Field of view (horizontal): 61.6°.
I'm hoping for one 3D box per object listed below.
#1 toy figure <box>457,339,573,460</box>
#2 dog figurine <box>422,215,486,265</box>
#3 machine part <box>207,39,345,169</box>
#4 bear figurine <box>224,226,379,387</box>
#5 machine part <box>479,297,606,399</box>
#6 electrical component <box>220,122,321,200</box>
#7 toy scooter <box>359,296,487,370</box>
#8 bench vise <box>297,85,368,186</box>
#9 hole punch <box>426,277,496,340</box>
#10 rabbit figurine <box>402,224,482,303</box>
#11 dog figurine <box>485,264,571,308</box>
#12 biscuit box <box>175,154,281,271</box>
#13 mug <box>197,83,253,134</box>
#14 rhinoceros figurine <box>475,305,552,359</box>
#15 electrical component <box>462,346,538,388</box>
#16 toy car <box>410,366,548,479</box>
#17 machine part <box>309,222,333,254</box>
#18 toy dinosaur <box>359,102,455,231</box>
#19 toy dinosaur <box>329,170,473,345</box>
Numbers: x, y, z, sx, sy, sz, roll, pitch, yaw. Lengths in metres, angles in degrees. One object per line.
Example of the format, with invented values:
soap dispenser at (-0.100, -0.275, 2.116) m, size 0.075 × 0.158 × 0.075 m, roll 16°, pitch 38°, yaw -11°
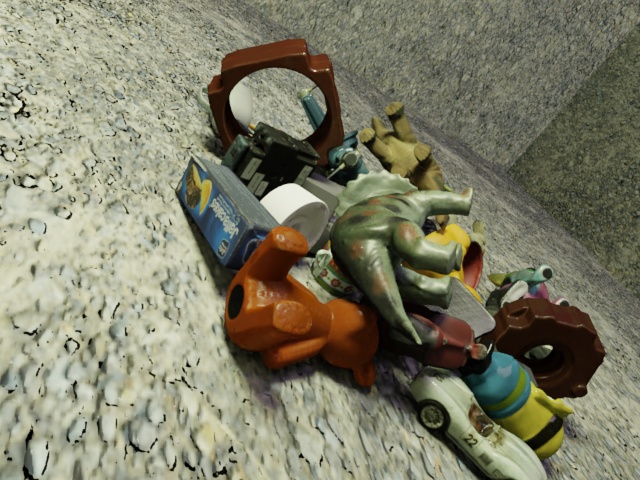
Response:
toy figure at (0.244, 0.208, 0.699) m, size 0.180 × 0.089 × 0.082 m, roll 44°, pitch -8°, yaw -16°
dog figurine at (0.260, 0.017, 1.123) m, size 0.172 × 0.121 × 0.190 m, roll 40°, pitch 37°, yaw 14°
machine part at (-0.068, -0.213, 0.881) m, size 0.087 × 0.202 × 0.200 m, roll -95°, pitch 173°, yaw -53°
bear figurine at (0.004, 0.083, 0.571) m, size 0.196 × 0.132 × 0.120 m, roll 20°, pitch 52°, yaw -27°
machine part at (0.328, 0.170, 0.804) m, size 0.179 × 0.179 × 0.056 m, roll 33°, pitch 25°, yaw -10°
electrical component at (-0.082, -0.113, 0.828) m, size 0.134 × 0.115 × 0.058 m, roll 15°, pitch 29°, yaw -46°
toy scooter at (0.128, 0.114, 0.675) m, size 0.135 × 0.075 × 0.184 m, roll 18°, pitch -2°, yaw -14°
bench vise at (0.020, -0.198, 1.078) m, size 0.240 × 0.129 × 0.223 m, roll 61°, pitch 10°, yaw -4°
hole punch at (0.177, 0.131, 0.794) m, size 0.116 × 0.092 × 0.142 m, roll -18°, pitch 54°, yaw -22°
rabbit figurine at (0.224, 0.071, 0.928) m, size 0.173 × 0.122 × 0.162 m, roll 60°, pitch 19°, yaw 5°
dog figurine at (0.388, 0.121, 1.085) m, size 0.108 × 0.191 × 0.219 m, roll 56°, pitch -6°, yaw 0°
biscuit box at (-0.114, -0.035, 0.658) m, size 0.062 × 0.059 × 0.203 m, roll 19°, pitch 17°, yaw -39°
mug at (-0.171, -0.236, 0.980) m, size 0.109 × 0.081 × 0.107 m, roll 28°, pitch 33°, yaw -35°
rhinoceros figurine at (0.329, 0.181, 0.910) m, size 0.190 × 0.073 × 0.112 m, roll 35°, pitch 21°, yaw -26°
electrical component at (0.272, 0.213, 0.773) m, size 0.119 × 0.075 × 0.048 m, roll 38°, pitch 22°, yaw -8°
toy car at (0.190, 0.232, 0.636) m, size 0.202 × 0.056 × 0.073 m, roll 44°, pitch 23°, yaw 16°
machine part at (-0.002, -0.003, 0.835) m, size 0.139 × 0.039 × 0.084 m, roll 2°, pitch 49°, yaw -57°
toy dinosaur at (0.167, -0.167, 1.083) m, size 0.198 × 0.105 × 0.472 m, roll 47°, pitch 17°, yaw -41°
toy dinosaur at (0.080, 0.000, 0.669) m, size 0.192 × 0.131 × 0.405 m, roll 8°, pitch 17°, yaw 19°
